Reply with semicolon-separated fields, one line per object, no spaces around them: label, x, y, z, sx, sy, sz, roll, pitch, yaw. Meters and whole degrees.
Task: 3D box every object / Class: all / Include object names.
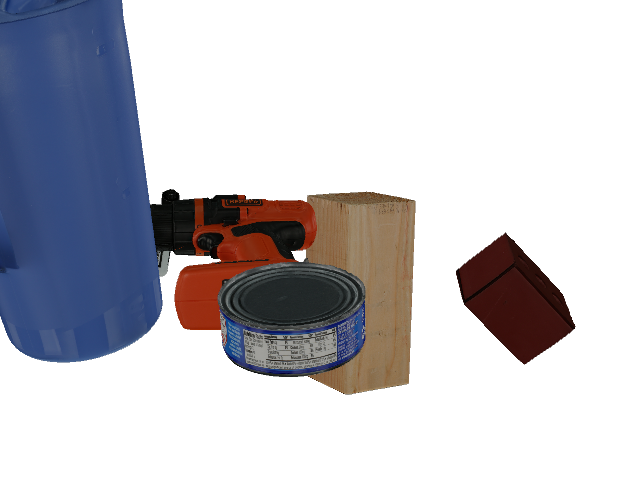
tuna can;-0.016;0.045;0.620;0.086;0.034;0.086;-2;23;1
pitcher;-0.180;-0.042;0.676;0.149;0.243;0.145;-10;28;-7
power drill;-0.087;0.011;0.903;0.184;0.057;0.188;-3;23;-7
foam brick;0.150;0.045;0.824;0.051;0.078;0.053;-39;22;18
marker;-0.167;-0.008;1.147;0.020;0.020;0.121;0;-44;-18
wood block;0.042;0.054;1.183;0.090;0.206;0.091;-5;12;-33
